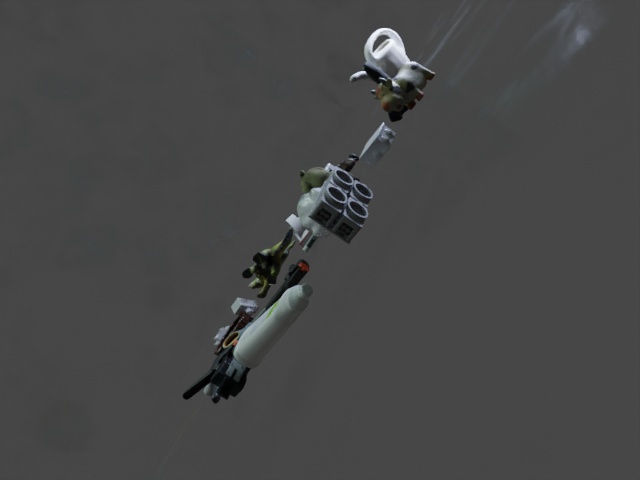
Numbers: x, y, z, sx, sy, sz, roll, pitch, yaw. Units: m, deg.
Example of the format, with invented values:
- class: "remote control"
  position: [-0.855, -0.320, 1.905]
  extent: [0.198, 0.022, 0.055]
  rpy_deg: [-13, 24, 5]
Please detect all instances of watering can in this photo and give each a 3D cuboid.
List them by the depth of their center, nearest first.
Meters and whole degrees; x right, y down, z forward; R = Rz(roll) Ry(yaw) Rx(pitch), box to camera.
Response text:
- class: "watering can"
  position: [0.224, -0.582, 1.770]
  extent: [0.103, 0.222, 0.355]
  rpy_deg: [-19, 34, 49]

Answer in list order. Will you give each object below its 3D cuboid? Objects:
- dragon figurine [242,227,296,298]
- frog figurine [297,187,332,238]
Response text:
- class: "dragon figurine"
  position: [-0.164, 0.065, 1.922]
  extent: [0.403, 0.122, 0.247]
  rpy_deg: [-51, 1, 27]
- class: "frog figurine"
  position: [0.004, -0.069, 1.374]
  extent: [0.161, 0.123, 0.136]
  rpy_deg: [-126, 36, -73]
